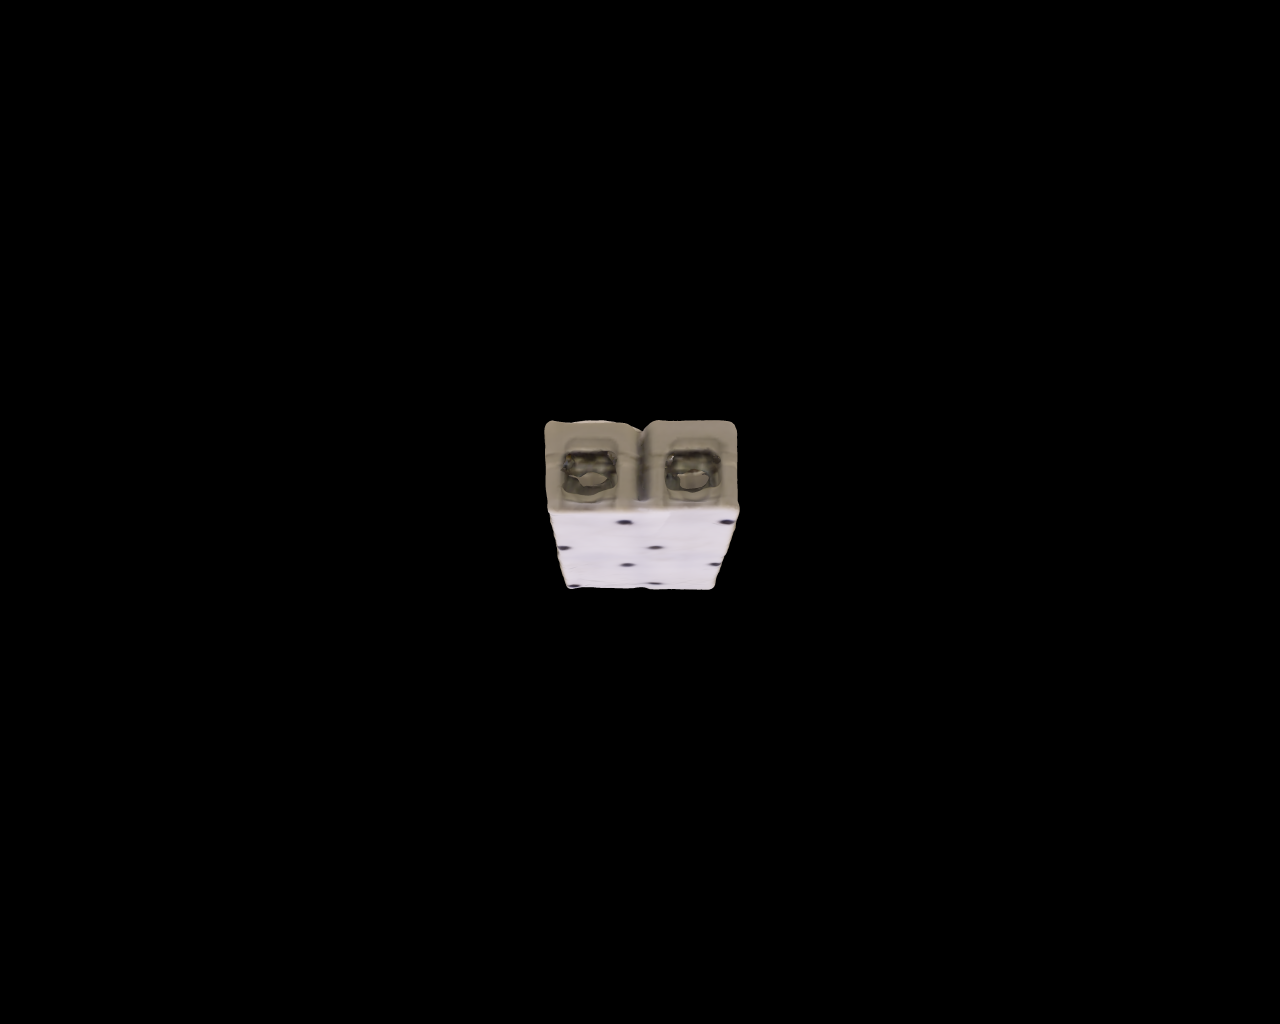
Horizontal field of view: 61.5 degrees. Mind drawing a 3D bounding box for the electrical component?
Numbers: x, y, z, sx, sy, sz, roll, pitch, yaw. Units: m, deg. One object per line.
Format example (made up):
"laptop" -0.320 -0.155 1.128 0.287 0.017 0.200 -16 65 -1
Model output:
"electrical component" 0.001 -0.003 0.650 0.105 0.060 0.186 0 -17 0
